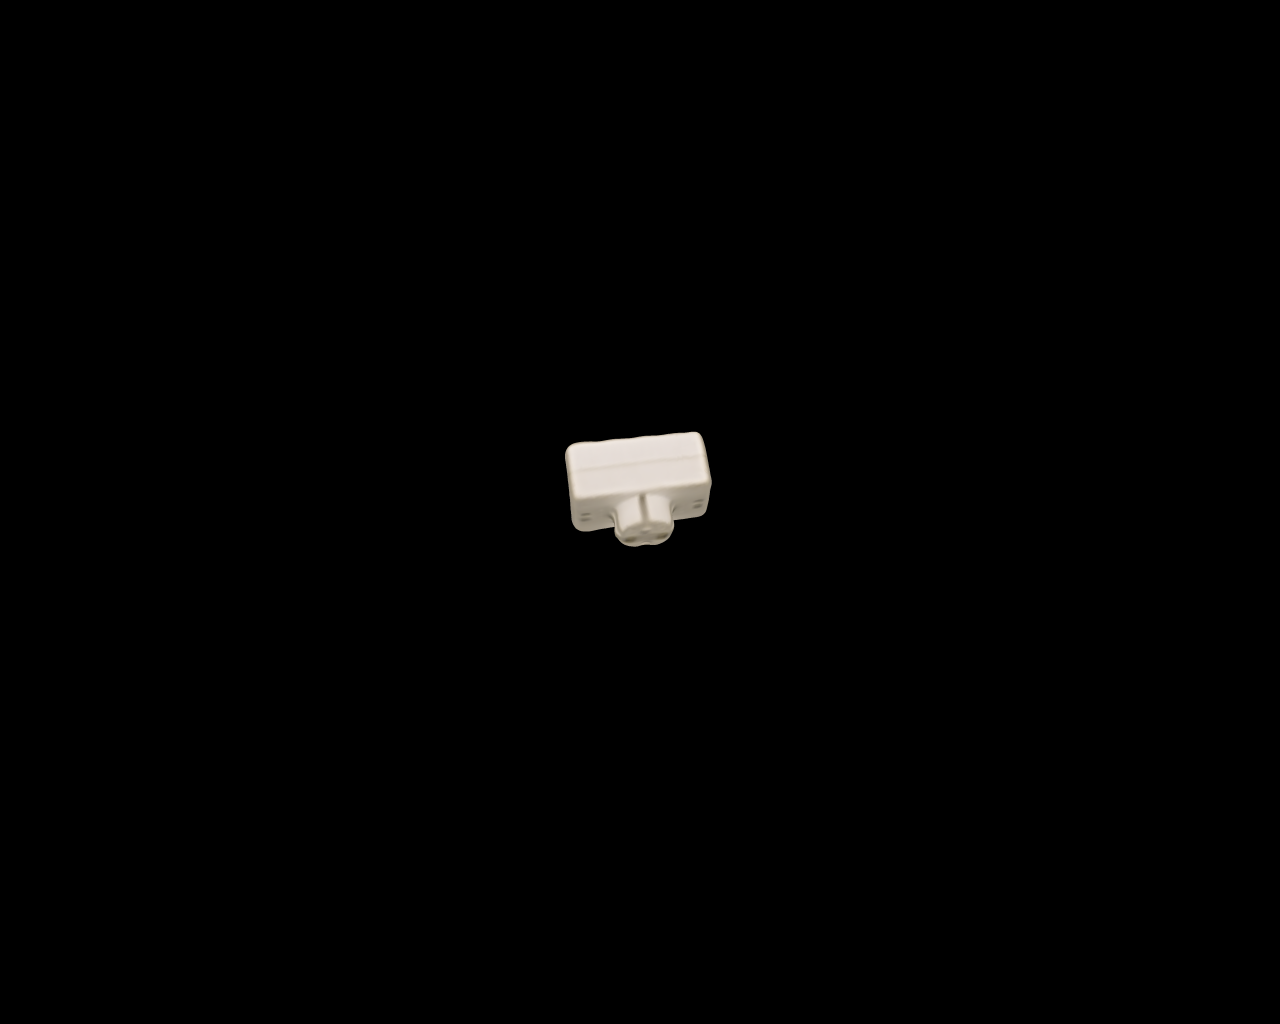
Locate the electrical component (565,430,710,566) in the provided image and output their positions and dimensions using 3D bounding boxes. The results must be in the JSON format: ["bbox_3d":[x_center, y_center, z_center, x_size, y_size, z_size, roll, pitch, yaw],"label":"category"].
[{"bbox_3d":[0.001,-0.003,0.650,0.083,0.076,0.047,-6,-27,-3],"label":"electrical component"}]
